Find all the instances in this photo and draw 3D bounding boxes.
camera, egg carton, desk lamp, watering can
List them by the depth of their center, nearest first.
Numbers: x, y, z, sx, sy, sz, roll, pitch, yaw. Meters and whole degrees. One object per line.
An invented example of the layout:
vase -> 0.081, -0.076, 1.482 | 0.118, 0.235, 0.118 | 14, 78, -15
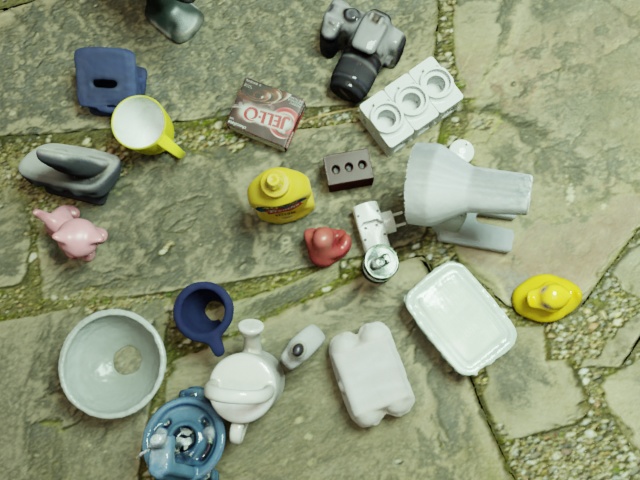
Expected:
watering can -> -0.113, 0.207, 0.837 | 0.101, 0.194, 0.173 | -14, 81, 0
desk lamp -> 0.218, -0.062, 0.856 | 0.203, 0.213, 0.118 | 10, 82, 3
egg carton -> 0.078, 0.209, 0.894 | 0.107, 0.069, 0.150 | -21, 82, -1
camera -> 0.056, -0.312, 0.954 | 0.143, 0.101, 0.137 | 25, 83, 5

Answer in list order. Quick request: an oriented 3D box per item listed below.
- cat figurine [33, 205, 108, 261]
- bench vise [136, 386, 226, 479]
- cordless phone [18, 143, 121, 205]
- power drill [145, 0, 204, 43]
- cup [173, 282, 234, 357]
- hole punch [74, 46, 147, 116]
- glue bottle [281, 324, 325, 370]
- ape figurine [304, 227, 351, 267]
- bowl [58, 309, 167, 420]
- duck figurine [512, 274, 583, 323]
cat figurine -> -0.400, -0.012, 0.917 | 0.127, 0.118, 0.067 | 32, 84, 6
bench vise -> -0.186, 0.322, 0.810 | 0.121, 0.220, 0.207 | -20, 81, -1
cordless phone -> -0.412, -0.124, 0.899 | 0.147, 0.185, 0.094 | 9, 82, 3
power drill -> -0.260, -0.413, 0.924 | 0.229, 0.208, 0.076 | 40, 85, 7
cup -> -0.169, 0.126, 0.901 | 0.091, 0.095, 0.118 | -23, 82, -1
hole punch -> -0.352, -0.264, 0.965 | 0.108, 0.091, 0.101 | 2, 82, 2
glue bottle -> -0.029, 0.162, 0.852 | 0.037, 0.173, 0.078 | 42, 85, 7
ape figurine -> 0.008, 0.003, 0.914 | 0.077, 0.092, 0.076 | 31, 84, 6
bowl -> -0.316, 0.193, 0.906 | 0.167, 0.075, 0.167 | 0, 82, 2
duck figurine -> 0.362, 0.089, 0.894 | 0.104, 0.086, 0.077 | -6, 81, 1
